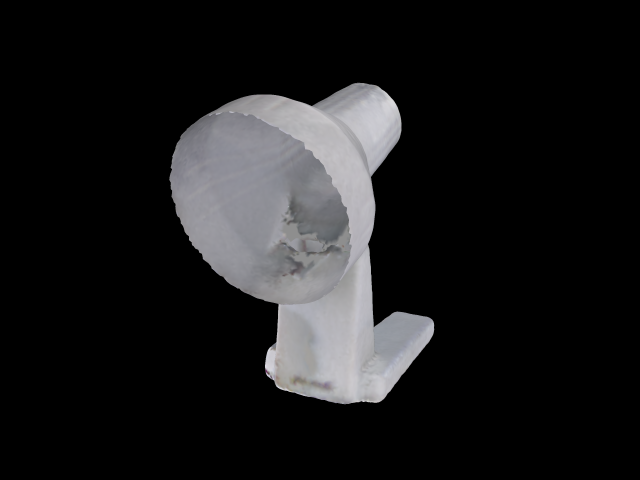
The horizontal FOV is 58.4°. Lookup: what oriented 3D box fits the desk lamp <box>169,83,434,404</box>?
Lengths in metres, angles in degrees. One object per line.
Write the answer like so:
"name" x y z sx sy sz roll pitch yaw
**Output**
"desk lamp" 0.004 0.001 0.400 0.117 0.214 0.204 8 18 27
